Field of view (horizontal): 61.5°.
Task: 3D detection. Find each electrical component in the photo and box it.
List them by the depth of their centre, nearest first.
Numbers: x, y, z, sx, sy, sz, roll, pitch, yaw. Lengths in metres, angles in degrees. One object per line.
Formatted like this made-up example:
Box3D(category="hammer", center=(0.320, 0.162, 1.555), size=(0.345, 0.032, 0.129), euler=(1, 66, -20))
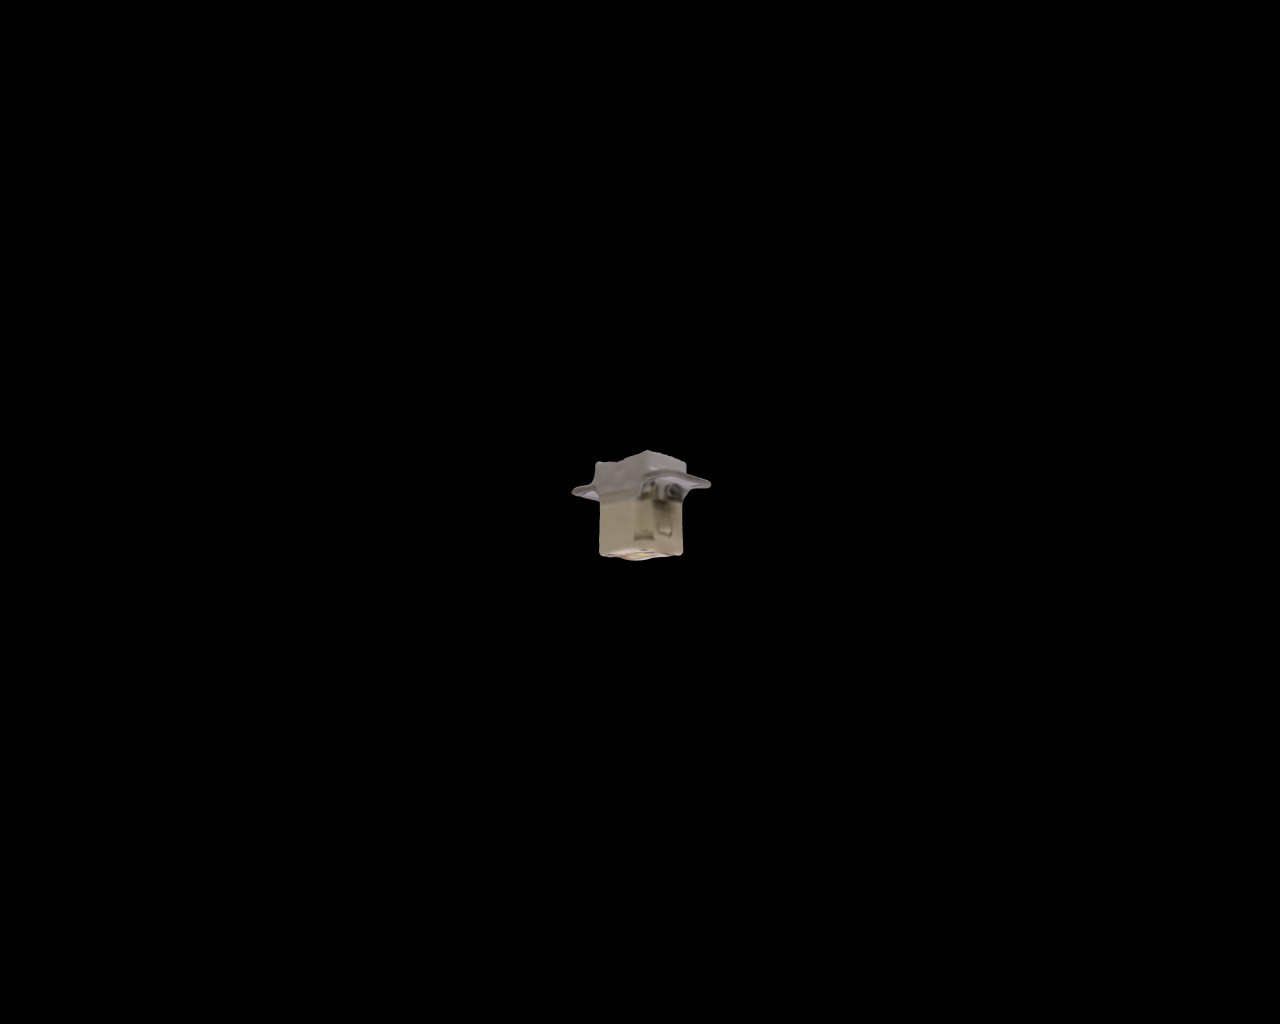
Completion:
Box3D(category="electrical component", center=(0.001, -0.003, 0.650), size=(0.081, 0.064, 0.042), euler=(-11, -17, 42))
